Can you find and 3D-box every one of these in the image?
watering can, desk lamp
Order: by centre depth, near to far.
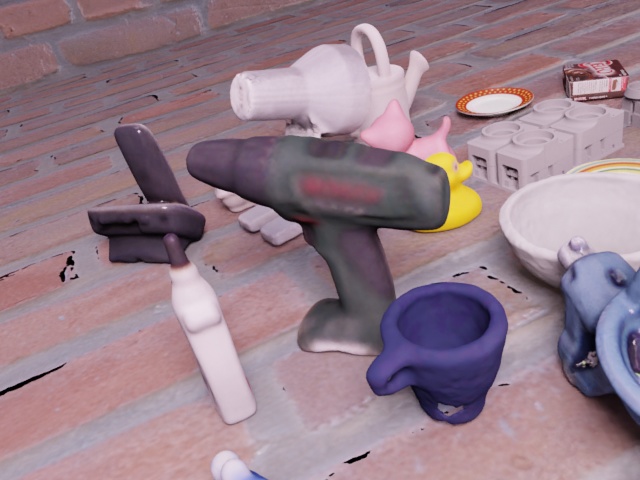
[{"bbox_3d":[-0.026,-0.135,0.759,0.204,0.214,0.117,-32,34,-28],"label":"desk lamp"},{"bbox_3d":[0.095,-0.256,0.936,0.100,0.194,0.173,19,43,43],"label":"watering can"}]

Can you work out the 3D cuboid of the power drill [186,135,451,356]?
[{"bbox_3d":[0.005,0.002,0.518,0.229,0.209,0.076,-2,32,20],"label":"power drill"}]

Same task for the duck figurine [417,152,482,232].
[{"bbox_3d":[0.143,-0.063,0.696,0.104,0.086,0.077,-16,30,-5],"label":"duck figurine"}]

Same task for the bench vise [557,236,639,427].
[{"bbox_3d":[0.206,0.041,0.357,0.122,0.220,0.206,-25,32,-19],"label":"bench vise"}]

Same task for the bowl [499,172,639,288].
[{"bbox_3d":[0.260,0.002,0.549,0.167,0.075,0.167,-10,30,6],"label":"bowl"}]

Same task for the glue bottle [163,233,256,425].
[{"bbox_3d":[-0.097,0.070,0.479,0.037,0.173,0.078,-23,31,-17],"label":"glue bottle"}]

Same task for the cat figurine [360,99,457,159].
[{"bbox_3d":[0.124,-0.139,0.801,0.127,0.118,0.067,-7,30,11],"label":"cat figurine"}]

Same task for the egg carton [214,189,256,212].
[{"bbox_3d":[-0.102,-0.104,0.882,0.107,0.069,0.150,-8,30,10],"label":"egg carton"}]

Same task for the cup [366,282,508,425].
[{"bbox_3d":[0.088,0.100,0.432,0.118,0.095,0.091,-30,34,-26],"label":"cup"}]

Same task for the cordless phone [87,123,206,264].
[{"bbox_3d":[-0.246,-0.066,0.761,0.147,0.185,0.094,-3,31,17],"label":"cordless phone"}]

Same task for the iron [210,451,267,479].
[{"bbox_3d":[-0.005,0.180,0.285,0.119,0.142,0.257,-30,33,-26],"label":"iron"}]
